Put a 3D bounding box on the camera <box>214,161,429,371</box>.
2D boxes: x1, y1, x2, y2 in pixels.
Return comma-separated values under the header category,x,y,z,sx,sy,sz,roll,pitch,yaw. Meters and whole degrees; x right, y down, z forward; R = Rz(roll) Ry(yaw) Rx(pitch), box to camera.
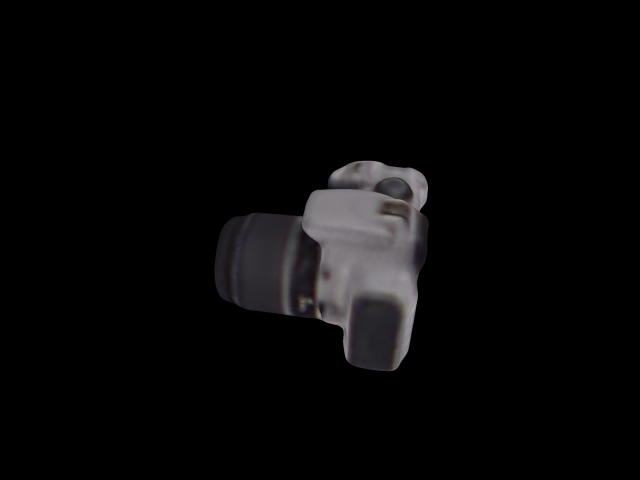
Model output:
category,x,y,z,sx,sy,sz,roll,pitch,yaw
camera,0.004,0.001,0.400,0.136,0.101,0.143,6,43,7
